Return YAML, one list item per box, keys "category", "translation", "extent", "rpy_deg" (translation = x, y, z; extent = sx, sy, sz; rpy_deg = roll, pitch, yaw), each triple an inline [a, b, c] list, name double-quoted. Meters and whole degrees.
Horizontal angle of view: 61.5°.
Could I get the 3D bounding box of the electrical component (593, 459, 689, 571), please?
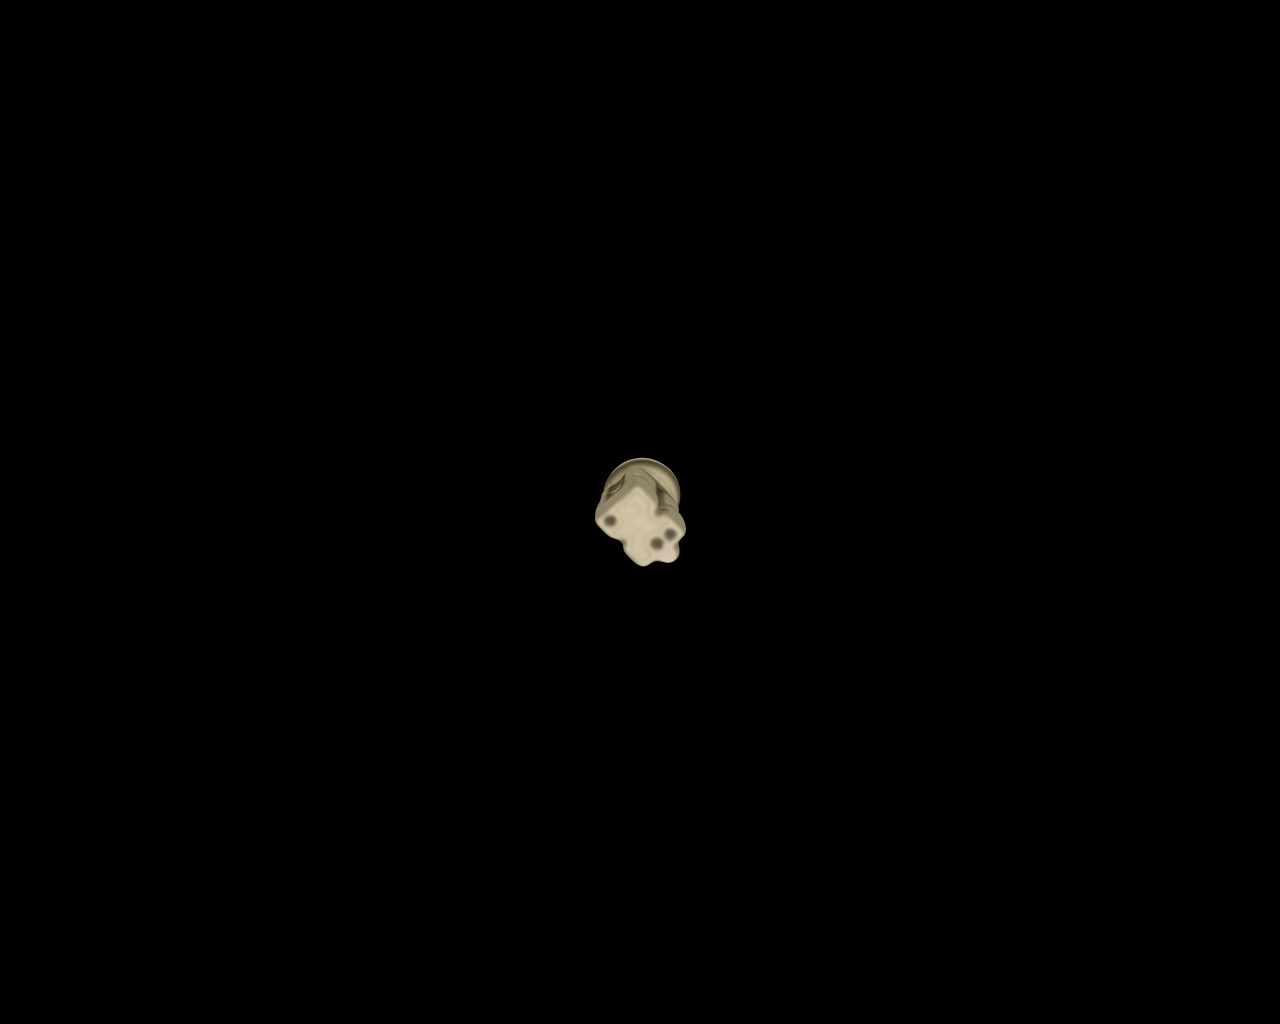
- category: "electrical component"
  translation: [0.001, -0.003, 0.650]
  extent: [0.048, 0.066, 0.055]
  rpy_deg: [-38, 20, 16]
